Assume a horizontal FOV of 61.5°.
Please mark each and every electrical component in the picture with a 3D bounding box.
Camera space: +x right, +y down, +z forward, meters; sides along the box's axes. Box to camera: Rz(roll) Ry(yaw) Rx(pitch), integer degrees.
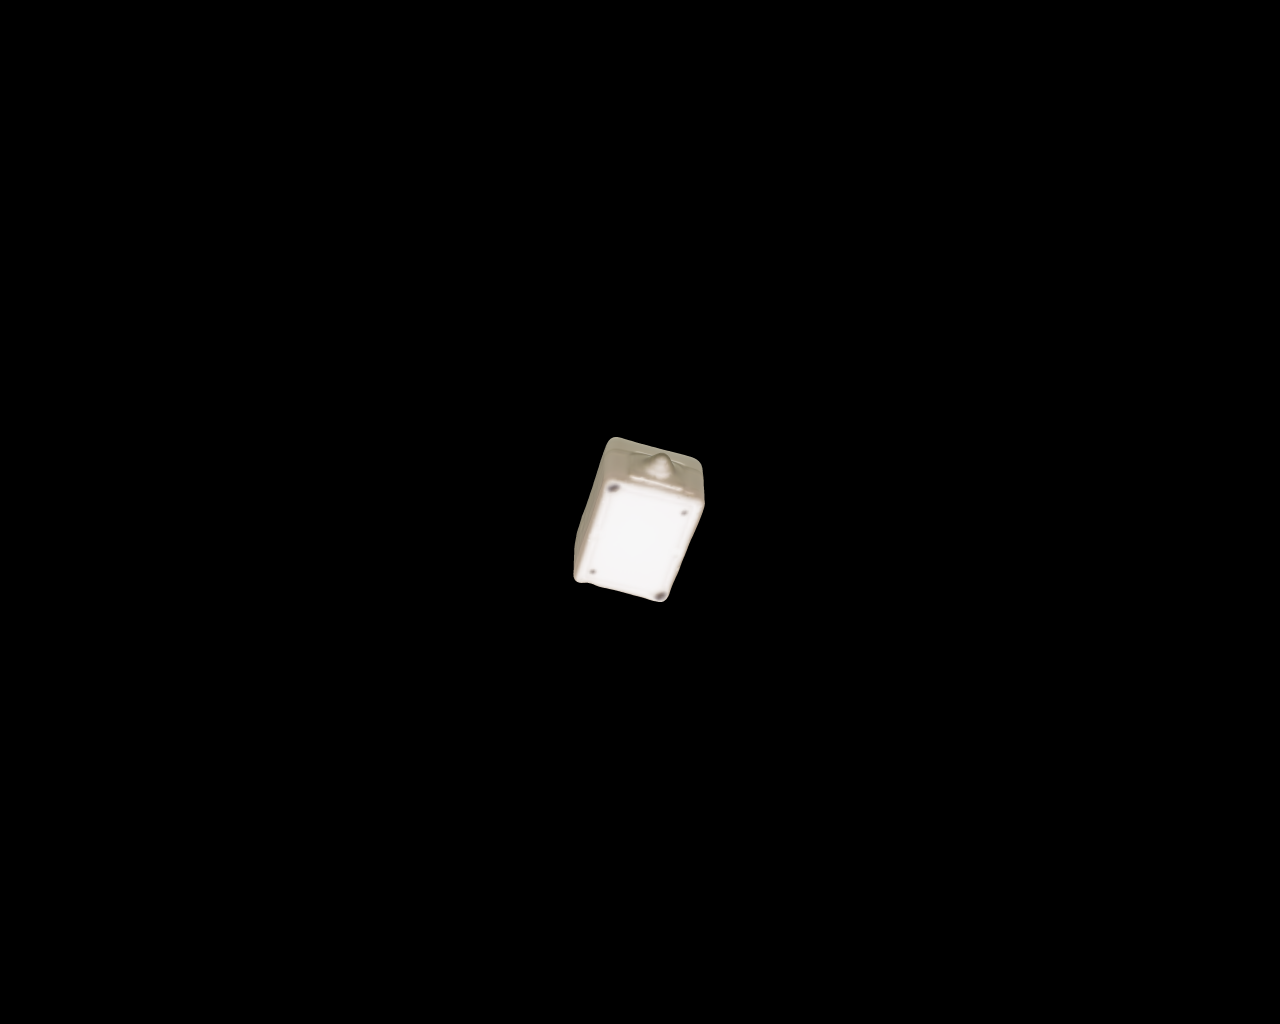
[{"bbox_3d":[0.001,-0.003,0.650,0.062,0.096,0.061,15,32,-9],"label":"electrical component"}]
